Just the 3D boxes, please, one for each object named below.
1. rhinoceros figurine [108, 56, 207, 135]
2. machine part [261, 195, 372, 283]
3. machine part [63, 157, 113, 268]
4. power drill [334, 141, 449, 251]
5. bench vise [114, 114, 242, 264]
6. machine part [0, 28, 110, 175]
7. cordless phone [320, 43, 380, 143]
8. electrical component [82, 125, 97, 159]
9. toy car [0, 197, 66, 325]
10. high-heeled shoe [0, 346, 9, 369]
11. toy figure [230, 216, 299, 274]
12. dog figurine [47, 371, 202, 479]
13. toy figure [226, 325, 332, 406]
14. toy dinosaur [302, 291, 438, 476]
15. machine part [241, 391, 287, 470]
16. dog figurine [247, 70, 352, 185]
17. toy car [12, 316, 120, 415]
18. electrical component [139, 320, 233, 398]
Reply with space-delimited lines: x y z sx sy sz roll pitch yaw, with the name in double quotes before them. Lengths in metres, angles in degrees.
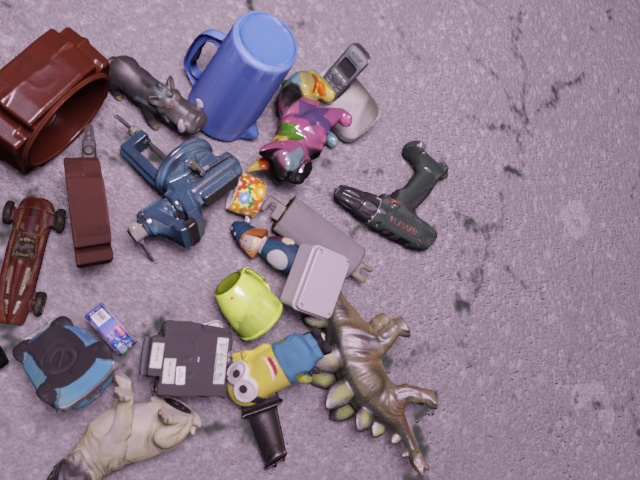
"rhinoceros figurine" -0.282 -0.250 0.933 0.190 0.112 0.073 36 66 -2
"machine part" -0.002 -0.003 1.004 0.243 0.079 0.079 37 68 -9
"machine part" -0.355 -0.043 0.823 0.056 0.179 0.179 -8 81 -24
"power drill" 0.161 -0.101 1.089 0.232 0.086 0.207 36 64 -12
"bench vise" -0.262 -0.103 0.908 0.241 0.128 0.223 42 78 16
"machine part" -0.416 -0.206 0.820 0.087 0.201 0.201 41 67 -11
"cordless phone" 0.069 -0.287 1.037 0.146 0.184 0.089 49 62 -5
"electrical component" -0.384 -0.139 0.892 0.021 0.063 0.094 1 79 -21
"toy car" -0.460 0.028 0.834 0.089 0.053 0.202 13 72 -22
"high-heeled shoe" -0.529 0.079 0.777 0.145 0.086 0.248 1 86 -18
"toy figure" -0.093 0.011 0.954 0.154 0.058 0.064 26 89 2
"dog figurine" -0.294 0.323 0.818 0.172 0.121 0.190 28 84 -10
"toy figure" -0.068 0.211 0.883 0.180 0.089 0.082 -27 45 -8
"toy dinosaur" 0.065 0.202 0.972 0.198 0.105 0.471 -21 75 -20
"machine part" -0.091 0.317 0.920 0.084 0.039 0.139 -10 80 -28
"dog figurine" -0.055 -0.202 0.989 0.219 0.108 0.191 -35 88 -35
"toy car" -0.372 0.194 0.798 0.162 0.102 0.109 28 53 28
"electrical component" -0.207 0.183 0.829 0.134 0.058 0.115 11 73 -19
